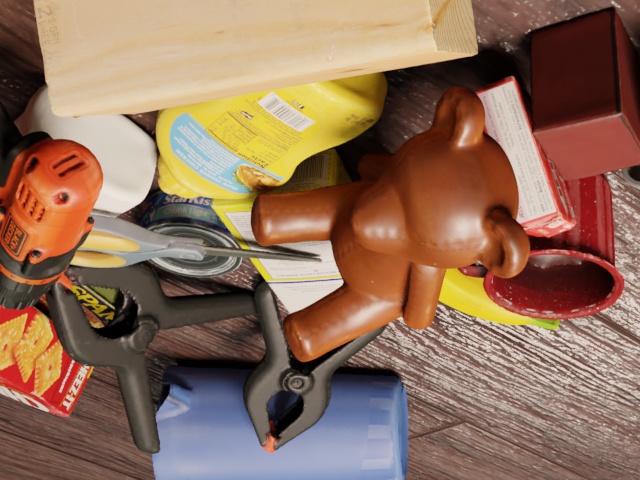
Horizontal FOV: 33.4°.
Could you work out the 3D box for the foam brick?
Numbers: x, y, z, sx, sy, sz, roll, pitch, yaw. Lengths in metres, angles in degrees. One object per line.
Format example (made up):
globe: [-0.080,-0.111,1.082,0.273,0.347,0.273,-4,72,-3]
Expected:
foam brick: [0.154,-0.082,0.613,0.051,0.078,0.053,-13,143,28]

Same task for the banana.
banana: [0.102,0.023,0.827,0.197,0.037,0.070,28,153,-33]

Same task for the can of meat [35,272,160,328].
can of meat: [-0.201,0.036,0.907,0.084,0.057,0.102,-9,145,29]

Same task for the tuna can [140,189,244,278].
tuna can: [-0.099,-0.005,0.837,0.086,0.033,0.086,5,149,3]

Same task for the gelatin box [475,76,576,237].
gelatin box: [0.124,-0.047,0.642,0.030,0.089,0.073,-20,170,18]

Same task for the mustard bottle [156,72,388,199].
mustard bottle: [-0.051,-0.074,0.689,0.096,0.058,0.192,32,141,-24]

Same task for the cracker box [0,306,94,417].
cracker box: [-0.303,0.075,0.903,0.164,0.072,0.213,20,163,14]

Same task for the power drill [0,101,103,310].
power drill: [-0.220,-0.054,0.673,0.187,0.057,0.185,49,142,3]

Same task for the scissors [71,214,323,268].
scissors: [-0.108,0.010,0.784,0.201,0.016,0.096,11,159,-24]

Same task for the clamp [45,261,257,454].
clamp: [-0.143,0.066,0.873,0.036,0.164,0.209,26,160,44]

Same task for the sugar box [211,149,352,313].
sugar box: [-0.006,0.001,0.816,0.093,0.048,0.176,-5,150,18]

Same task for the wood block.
wood block: [-0.034,-0.122,0.547,0.206,0.090,0.090,-6,-174,22]

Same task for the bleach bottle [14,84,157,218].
bleach bottle: [-0.231,-0.029,0.803,0.102,0.068,0.251,30,144,-32]

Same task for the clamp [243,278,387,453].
clamp: [-0.029,0.110,0.944,0.120,0.039,0.172,26,109,-10]

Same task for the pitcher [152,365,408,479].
pitcher: [-0.035,0.196,1.063,0.243,0.145,0.149,-1,-175,9]

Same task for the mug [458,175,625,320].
mug: [0.149,-0.001,0.741,0.117,0.081,0.093,-5,146,20]
